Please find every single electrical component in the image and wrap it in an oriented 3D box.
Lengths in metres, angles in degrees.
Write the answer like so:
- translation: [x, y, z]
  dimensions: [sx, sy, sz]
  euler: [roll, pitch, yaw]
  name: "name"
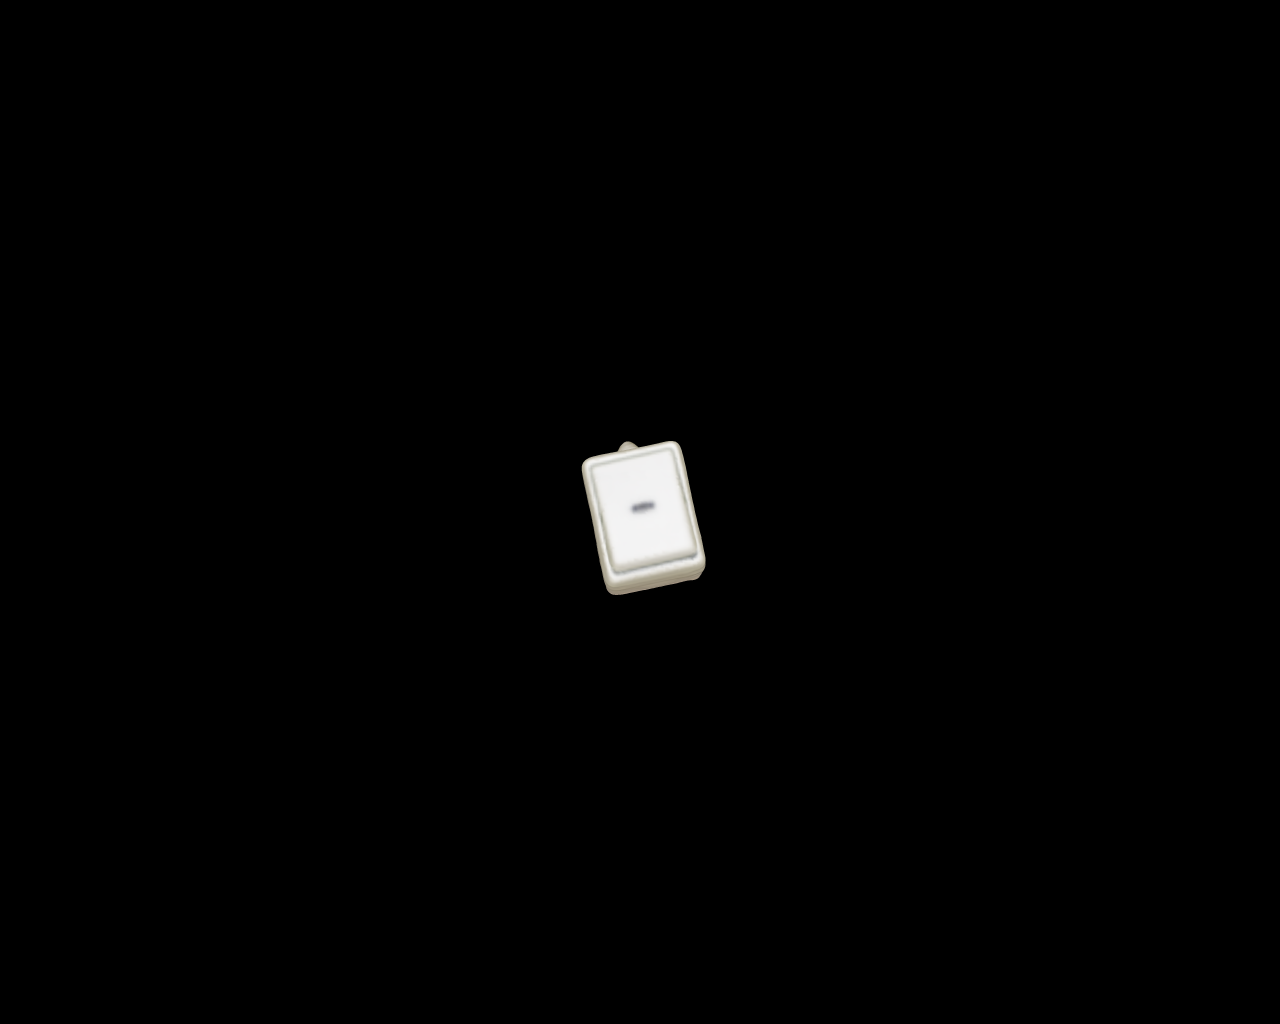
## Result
- translation: [0.001, -0.003, 0.650]
  dimensions: [0.062, 0.096, 0.061]
  euler: [-11, -11, -2]
  name: "electrical component"
